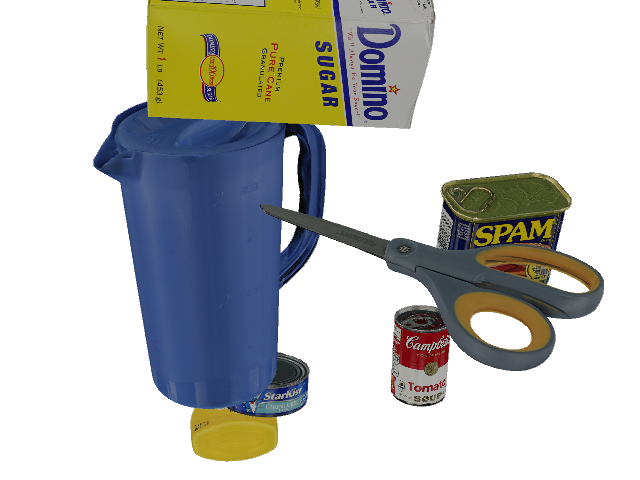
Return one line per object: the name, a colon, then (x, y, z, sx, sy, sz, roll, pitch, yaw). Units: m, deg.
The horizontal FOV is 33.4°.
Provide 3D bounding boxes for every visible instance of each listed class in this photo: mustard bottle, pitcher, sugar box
mustard bottle: (-0.106, 0.176, 1.249, 0.096, 0.058, 0.191, -6, 29, -6)
pitcher: (-0.082, 0.009, 0.870, 0.149, 0.243, 0.144, 7, 29, 14)
sugar box: (-0.021, -0.119, 0.681, 0.176, 0.048, 0.093, 3, -40, -5)

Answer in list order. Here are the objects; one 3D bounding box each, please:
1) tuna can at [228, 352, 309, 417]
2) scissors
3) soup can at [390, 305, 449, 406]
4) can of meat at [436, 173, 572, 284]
tuna can: (-0.054, 0.137, 1.023, 0.086, 0.034, 0.086, 3, 15, -1)
scissors: (0.048, 0.022, 0.574, 0.202, 0.016, 0.096, 8, 40, 15)
soup can: (0.119, 0.137, 1.270, 0.068, 0.102, 0.068, 1, 22, -1)
can of meat: (0.145, -0.002, 0.871, 0.102, 0.084, 0.057, -6, 36, -16)
